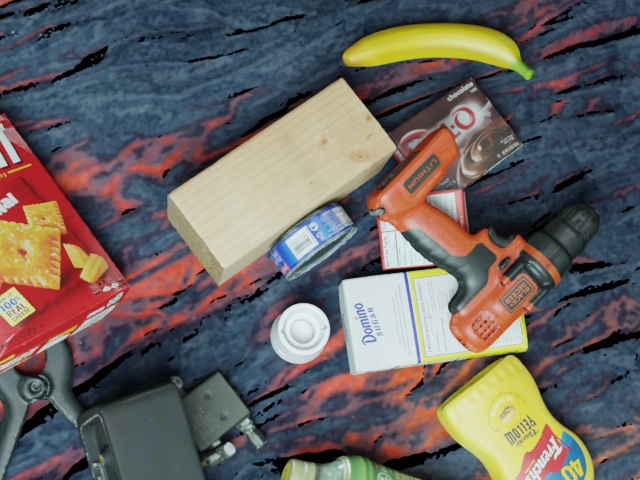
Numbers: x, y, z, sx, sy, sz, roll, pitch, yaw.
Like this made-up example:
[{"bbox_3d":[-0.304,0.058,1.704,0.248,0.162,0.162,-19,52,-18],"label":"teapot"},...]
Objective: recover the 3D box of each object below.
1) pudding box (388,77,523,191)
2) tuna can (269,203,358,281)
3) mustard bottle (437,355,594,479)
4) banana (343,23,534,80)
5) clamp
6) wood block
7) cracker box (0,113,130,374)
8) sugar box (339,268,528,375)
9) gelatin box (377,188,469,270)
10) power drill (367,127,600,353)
[{"bbox_3d":[0.136,-0.099,1.101,0.113,0.039,0.090,-35,84,-13],"label":"pudding box"},{"bbox_3d":[-0.007,0.001,1.034,0.086,0.086,0.034,-34,82,-14],"label":"tuna can"},{"bbox_3d":[0.206,0.213,1.028,0.096,0.058,0.191,-36,84,-17],"label":"mustard bottle"},{"bbox_3d":[0.122,-0.202,1.114,0.198,0.037,0.069,2,34,0],"label":"banana"},{"bbox_3d":[-0.253,0.143,0.992,0.120,0.039,0.171,-3,79,-22],"label":"clamp"},{"bbox_3d":[-0.040,-0.056,1.040,0.206,0.091,0.090,-36,84,-14],"label":"wood block"},{"bbox_3d":[-0.297,0.002,0.961,0.214,0.072,0.163,53,40,6],"label":"cracker box"},{"bbox_3d":[0.111,0.076,1.054,0.176,0.048,0.093,-6,79,-6],"label":"sugar box"},{"bbox_3d":[0.102,-0.011,1.059,0.089,0.030,0.073,-6,93,13],"label":"gelatin box"},{"bbox_3d":[0.152,-0.015,1.007,0.184,0.057,0.187,-45,96,-9],"label":"power drill"}]
